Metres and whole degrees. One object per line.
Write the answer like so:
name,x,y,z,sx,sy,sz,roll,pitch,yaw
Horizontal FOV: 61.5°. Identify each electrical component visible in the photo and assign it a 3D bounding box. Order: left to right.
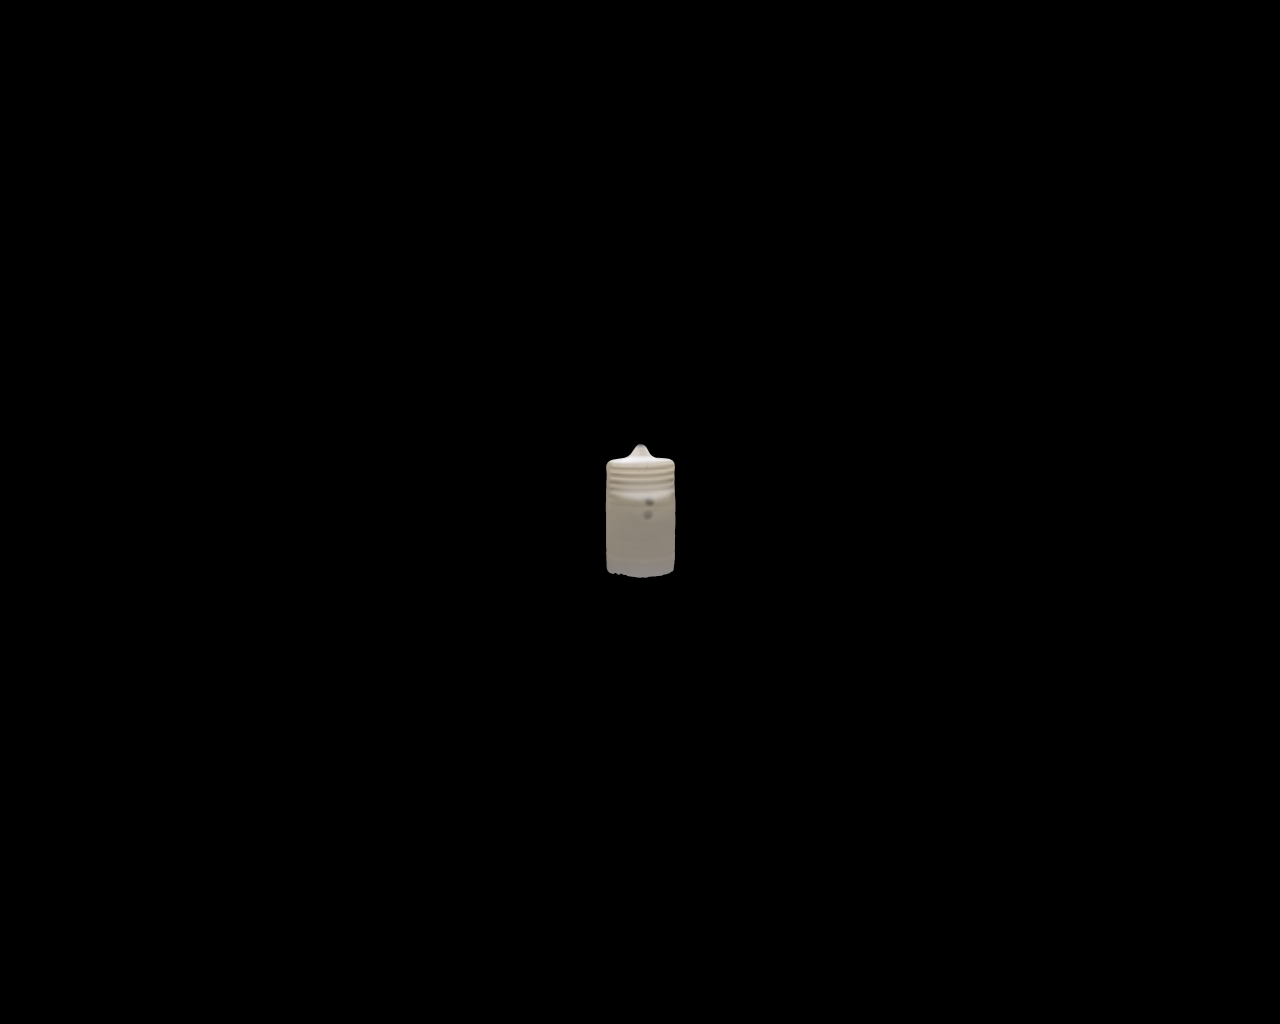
electrical component,0.001,-0.003,0.650,0.043,0.080,0.043,0,9,0
